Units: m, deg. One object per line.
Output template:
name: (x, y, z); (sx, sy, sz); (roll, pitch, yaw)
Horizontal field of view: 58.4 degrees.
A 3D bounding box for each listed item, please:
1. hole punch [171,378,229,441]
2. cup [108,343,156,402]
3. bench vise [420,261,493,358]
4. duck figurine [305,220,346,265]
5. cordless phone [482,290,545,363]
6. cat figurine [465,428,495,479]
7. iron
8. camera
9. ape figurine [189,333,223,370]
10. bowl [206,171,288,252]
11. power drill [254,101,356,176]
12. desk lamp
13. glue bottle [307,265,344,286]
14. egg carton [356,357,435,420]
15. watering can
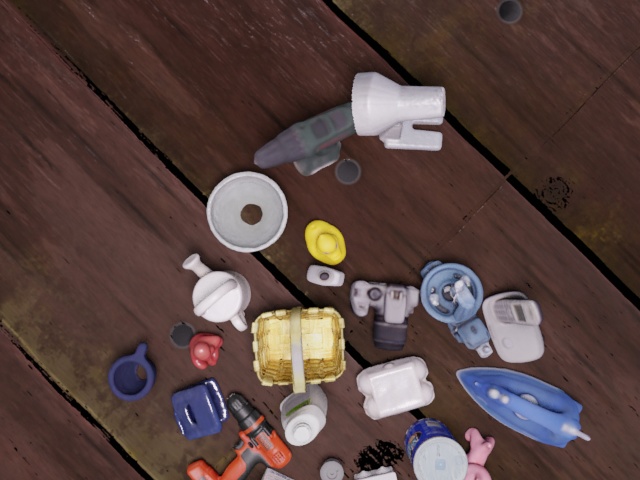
hole punch: (-0.250, 0.353, 1.175); (0.101, 0.091, 0.109); (-22, 87, 0)
cup: (-0.371, 0.264, 1.178); (0.091, 0.095, 0.118); (18, 88, 2)
bench vise: (0.287, 0.128, 1.115); (0.207, 0.219, 0.121); (42, 89, 2)
duck figurine: (0.011, 0.004, 1.190); (0.077, 0.086, 0.104); (-37, 87, -1)
cordless phone: (0.398, 0.175, 1.130); (0.094, 0.185, 0.148); (-21, 87, 0)
cat figurine: (0.317, 0.459, 1.152); (0.067, 0.117, 0.128); (22, 88, 2)
iron: (0.403, 0.331, 1.145); (0.258, 0.141, 0.119); (23, 88, 2)
camera: (0.131, 0.155, 1.175); (0.143, 0.101, 0.137); (5, 88, 1)
ape figurine: (-0.238, 0.227, 1.180); (0.078, 0.092, 0.076); (-38, 87, -1)
bowl: (-0.147, -0.056, 1.200); (0.167, 0.074, 0.167); (0, 87, 1)
power drill: (-0.017, -0.190, 1.138); (0.229, 0.208, 0.075); (-29, 87, -1)
desk lamp: (0.160, -0.255, 1.137); (0.203, 0.213, 0.118); (3, 87, 1)
glue bottle: (0.011, 0.072, 1.144); (0.078, 0.173, 0.037); (10, 88, 1)
egg carton: (0.155, 0.304, 1.184); (0.150, 0.069, 0.107); (-17, 87, 0)
watering can: (-0.206, 0.107, 1.134); (0.173, 0.194, 0.101); (31, 88, 2)
